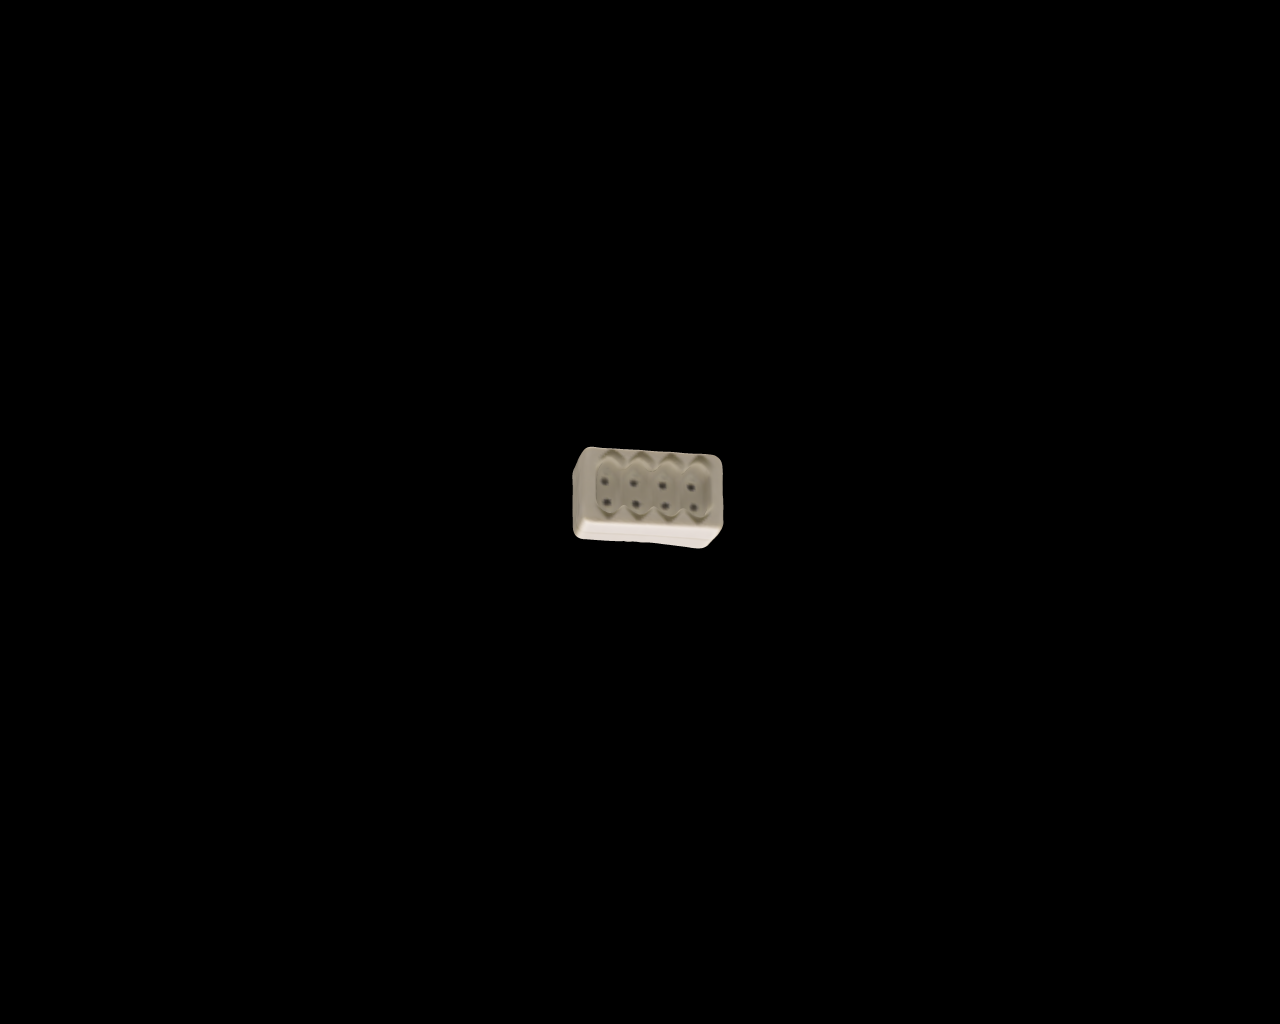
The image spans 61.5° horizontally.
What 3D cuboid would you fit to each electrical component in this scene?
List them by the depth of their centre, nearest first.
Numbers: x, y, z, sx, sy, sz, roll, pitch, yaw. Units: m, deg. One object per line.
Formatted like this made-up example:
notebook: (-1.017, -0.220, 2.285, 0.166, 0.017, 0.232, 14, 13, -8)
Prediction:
electrical component: (0.001, -0.003, 0.650, 0.083, 0.047, 0.075, 4, -19, -12)
